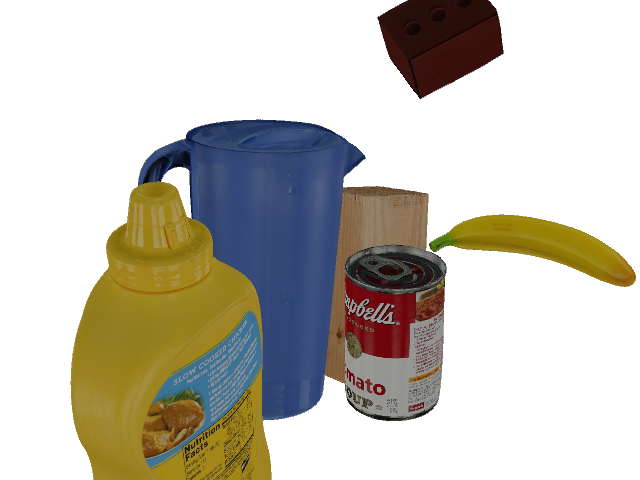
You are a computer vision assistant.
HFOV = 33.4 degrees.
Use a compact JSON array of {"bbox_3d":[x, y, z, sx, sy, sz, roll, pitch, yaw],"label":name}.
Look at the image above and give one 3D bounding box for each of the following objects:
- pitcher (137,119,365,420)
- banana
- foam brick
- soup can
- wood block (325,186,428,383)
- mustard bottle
[{"bbox_3d":[-0.058,0.023,0.900,0.149,0.243,0.144,11,19,26],"label":"pitcher"},{"bbox_3d":[0.210,0.007,1.039,0.198,0.037,0.069,9,47,23],"label":"banana"},{"bbox_3d":[0.093,-0.157,0.816,0.078,0.053,0.051,-29,-33,-2],"label":"foam brick"},{"bbox_3d":[0.050,0.063,0.728,0.068,0.102,0.068,0,25,0],"label":"soup can"},{"bbox_3d":[0.054,0.047,1.172,0.090,0.206,0.091,-4,11,-35],"label":"wood block"},{"bbox_3d":[-0.061,0.064,0.447,0.058,0.192,0.096,18,35,28],"label":"mustard bottle"}]
